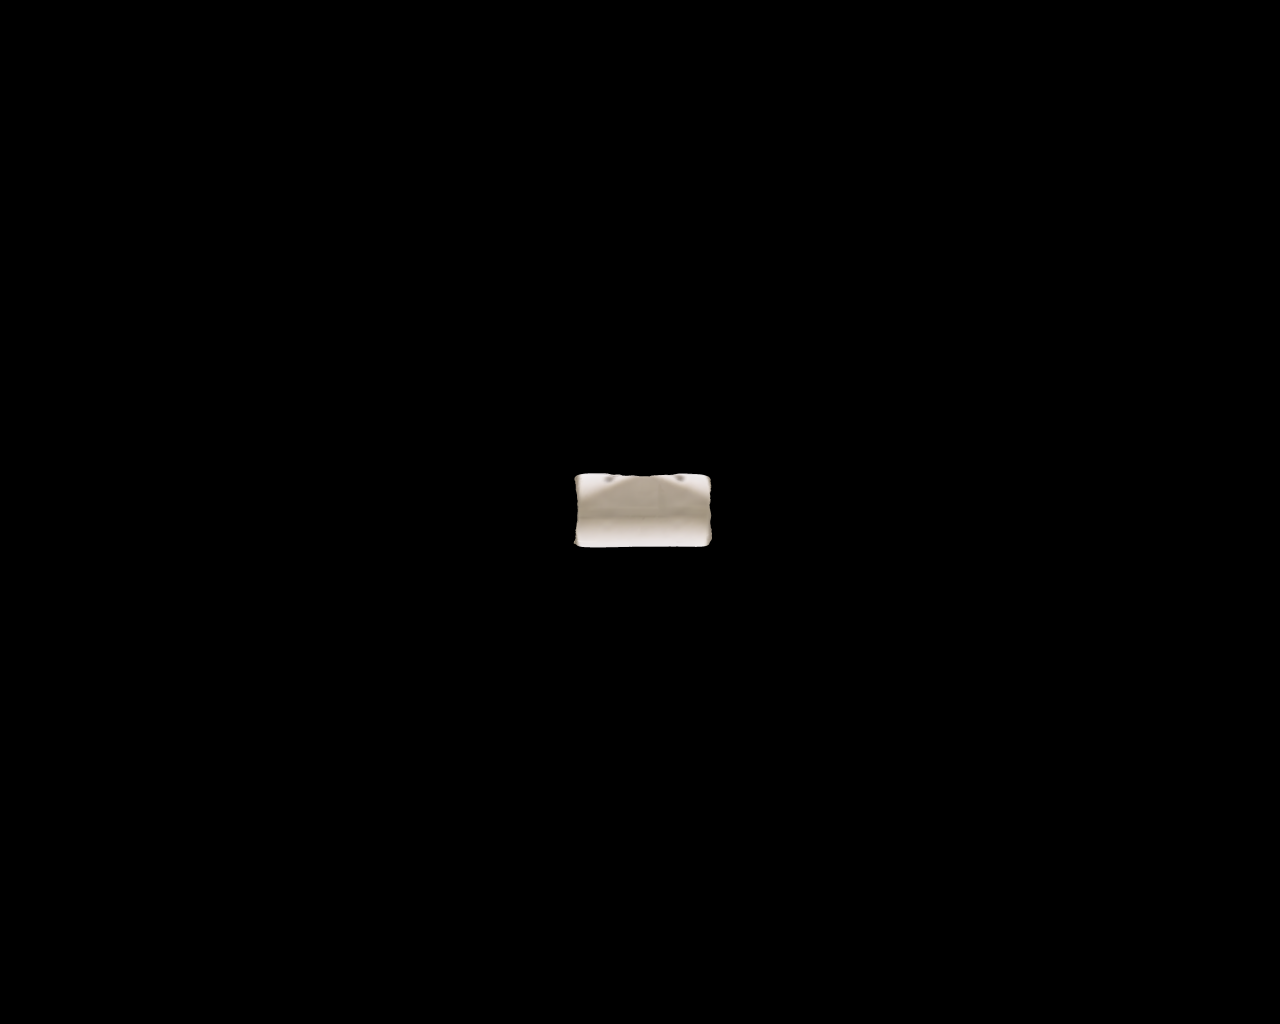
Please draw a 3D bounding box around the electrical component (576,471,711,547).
[{"bbox_3d":[0.001,-0.003,0.650,0.077,0.044,0.079,0,4,-2],"label":"electrical component"}]
